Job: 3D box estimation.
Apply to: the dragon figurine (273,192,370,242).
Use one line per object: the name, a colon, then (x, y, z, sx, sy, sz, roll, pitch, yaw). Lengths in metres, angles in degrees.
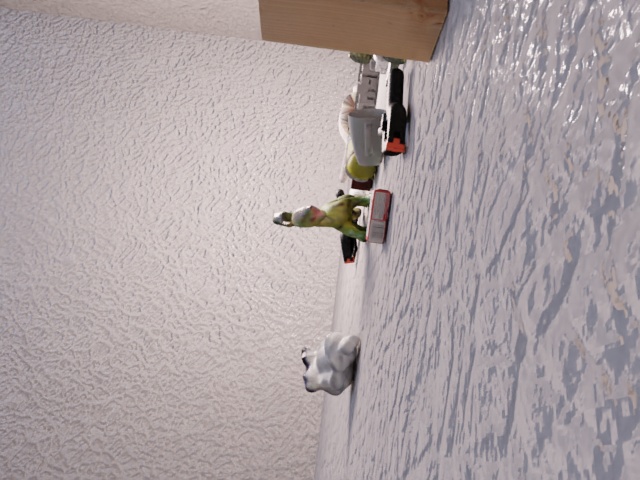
dragon figurine: (0.004, -0.065, 1.283, 0.411, 0.243, 0.122, -110, 22, -87)

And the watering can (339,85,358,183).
watering can: (0.112, -0.378, 1.800, 0.224, 0.104, 0.348, 107, 170, -88)

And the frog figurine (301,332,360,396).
frog figurine: (0.042, 0.251, 1.100, 0.157, 0.122, 0.140, -42, 11, 27)
